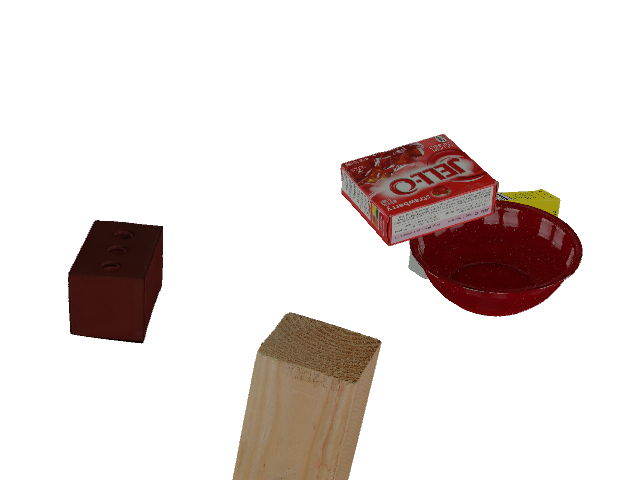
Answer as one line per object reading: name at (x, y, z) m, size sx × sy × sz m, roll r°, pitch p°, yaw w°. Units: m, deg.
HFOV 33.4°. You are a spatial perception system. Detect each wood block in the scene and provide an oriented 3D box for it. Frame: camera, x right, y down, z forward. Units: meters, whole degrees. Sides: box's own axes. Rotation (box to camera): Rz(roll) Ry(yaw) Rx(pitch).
wood block at (-0.019, 0.181, 0.941) m, size 0.090 × 0.206 × 0.090 m, roll 17°, pitch 23°, yaw 11°

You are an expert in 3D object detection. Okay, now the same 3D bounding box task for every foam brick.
foam brick at (-0.143, 0.028, 0.751) m, size 0.053 × 0.051 × 0.078 m, roll 6°, pitch 29°, yaw -1°

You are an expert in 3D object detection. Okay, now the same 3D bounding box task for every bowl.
bowl at (0.165, 0.024, 1.020) m, size 0.162 × 0.055 × 0.162 m, roll -1°, pitch 33°, yaw 1°

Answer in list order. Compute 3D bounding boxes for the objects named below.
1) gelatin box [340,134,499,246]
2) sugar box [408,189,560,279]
gelatin box at (0.069, -0.037, 0.752) m, size 0.089 × 0.030 × 0.073 m, roll -17°, pitch 40°, yaw -18°
sugar box at (0.194, -0.008, 1.259) m, size 0.176 × 0.093 × 0.048 m, roll -5°, pitch 21°, yaw -25°
